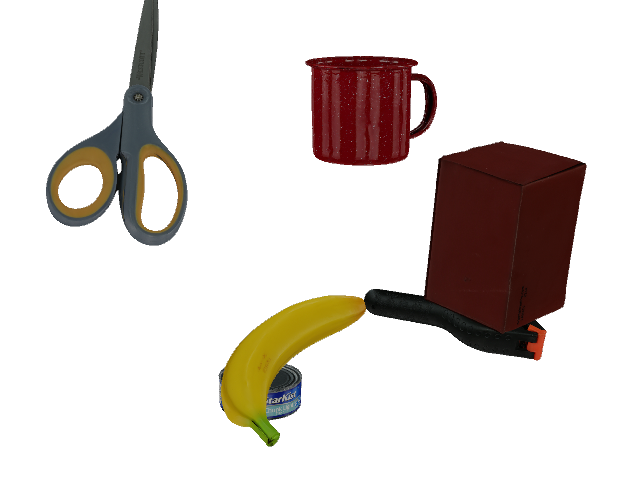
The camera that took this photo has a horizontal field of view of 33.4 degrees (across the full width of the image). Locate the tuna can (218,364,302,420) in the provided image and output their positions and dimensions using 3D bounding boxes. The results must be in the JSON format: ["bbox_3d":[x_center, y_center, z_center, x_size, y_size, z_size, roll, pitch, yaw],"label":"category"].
[{"bbox_3d":[-0.062,0.154,1.097,0.086,0.034,0.086,1,14,-1],"label":"tuna can"}]

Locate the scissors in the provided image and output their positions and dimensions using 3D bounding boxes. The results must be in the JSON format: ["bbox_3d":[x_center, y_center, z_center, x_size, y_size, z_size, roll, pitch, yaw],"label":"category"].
[{"bbox_3d":[-0.138,-0.083,0.700,0.096,0.202,0.016,-8,-29,-14],"label":"scissors"}]

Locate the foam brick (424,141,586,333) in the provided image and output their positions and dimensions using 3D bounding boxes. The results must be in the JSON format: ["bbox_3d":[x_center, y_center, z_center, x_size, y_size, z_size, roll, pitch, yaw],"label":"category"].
[{"bbox_3d":[0.089,-0.003,0.520,0.052,0.078,0.051,-16,30,-41],"label":"foam brick"}]

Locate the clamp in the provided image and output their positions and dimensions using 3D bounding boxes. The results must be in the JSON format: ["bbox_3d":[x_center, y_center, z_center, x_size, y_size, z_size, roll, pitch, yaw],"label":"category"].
[{"bbox_3d":[0.141,0.064,1.018,0.172,0.039,0.120,21,35,26],"label":"clamp"}]

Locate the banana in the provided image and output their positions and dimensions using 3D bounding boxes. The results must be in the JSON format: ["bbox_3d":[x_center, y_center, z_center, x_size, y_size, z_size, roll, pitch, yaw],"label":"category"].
[{"bbox_3d":[-0.028,0.091,0.841,0.069,0.037,0.197,28,37,8],"label":"banana"}]

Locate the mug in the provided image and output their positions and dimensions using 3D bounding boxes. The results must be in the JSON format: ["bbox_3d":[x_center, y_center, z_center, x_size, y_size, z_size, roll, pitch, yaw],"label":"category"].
[{"bbox_3d":[0.045,-0.110,0.894,0.117,0.081,0.093,-7,16,-25],"label":"mug"}]
